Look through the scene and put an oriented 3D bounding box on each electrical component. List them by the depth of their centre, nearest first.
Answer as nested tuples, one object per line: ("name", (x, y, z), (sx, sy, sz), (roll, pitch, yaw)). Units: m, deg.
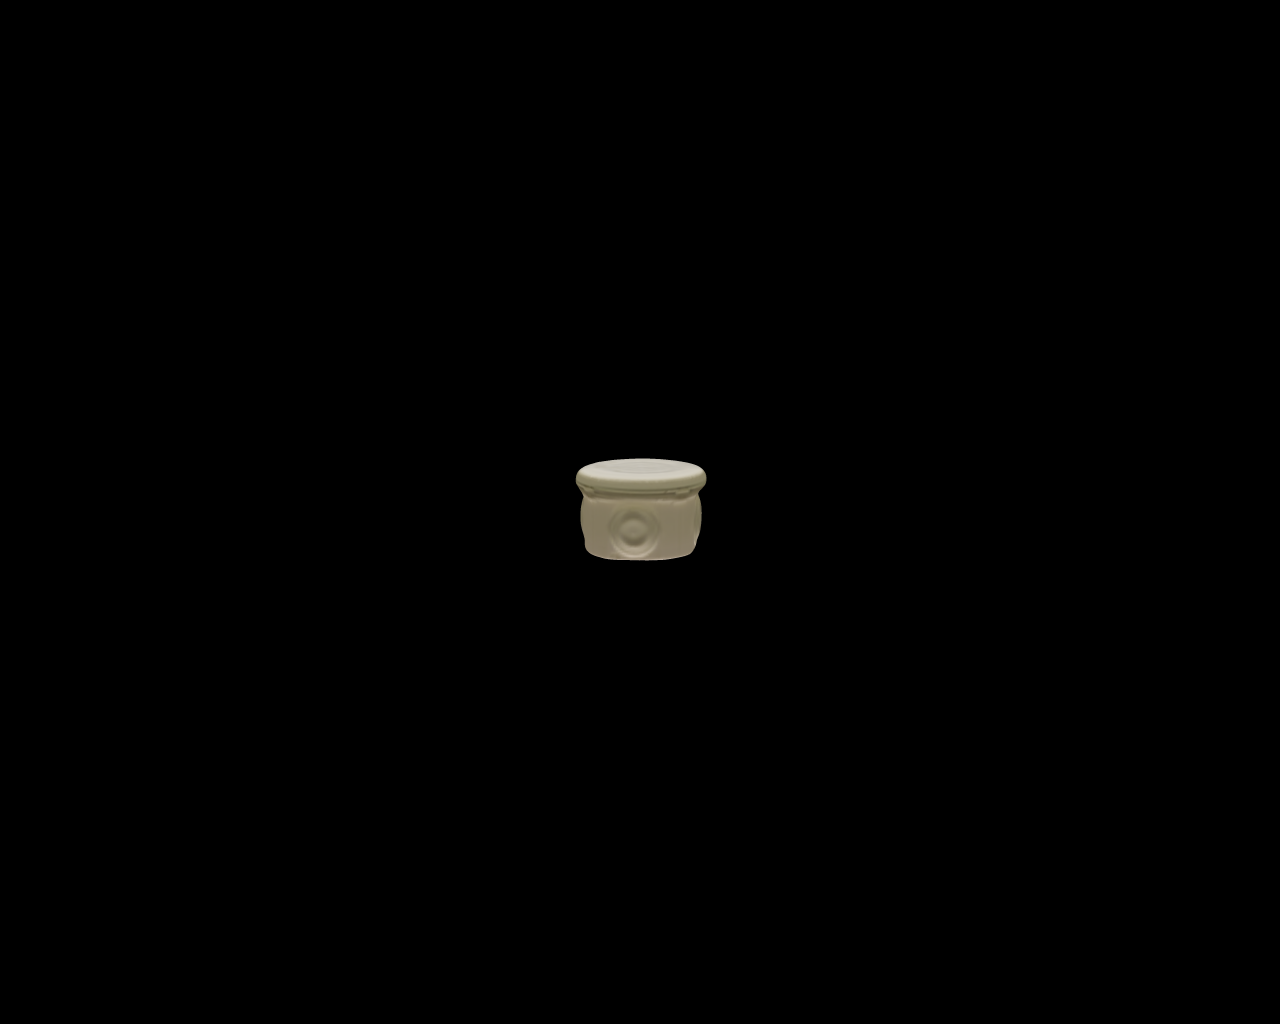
("electrical component", (0.001, -0.003, 0.650), (0.080, 0.051, 0.080), (0, 11, 0))
